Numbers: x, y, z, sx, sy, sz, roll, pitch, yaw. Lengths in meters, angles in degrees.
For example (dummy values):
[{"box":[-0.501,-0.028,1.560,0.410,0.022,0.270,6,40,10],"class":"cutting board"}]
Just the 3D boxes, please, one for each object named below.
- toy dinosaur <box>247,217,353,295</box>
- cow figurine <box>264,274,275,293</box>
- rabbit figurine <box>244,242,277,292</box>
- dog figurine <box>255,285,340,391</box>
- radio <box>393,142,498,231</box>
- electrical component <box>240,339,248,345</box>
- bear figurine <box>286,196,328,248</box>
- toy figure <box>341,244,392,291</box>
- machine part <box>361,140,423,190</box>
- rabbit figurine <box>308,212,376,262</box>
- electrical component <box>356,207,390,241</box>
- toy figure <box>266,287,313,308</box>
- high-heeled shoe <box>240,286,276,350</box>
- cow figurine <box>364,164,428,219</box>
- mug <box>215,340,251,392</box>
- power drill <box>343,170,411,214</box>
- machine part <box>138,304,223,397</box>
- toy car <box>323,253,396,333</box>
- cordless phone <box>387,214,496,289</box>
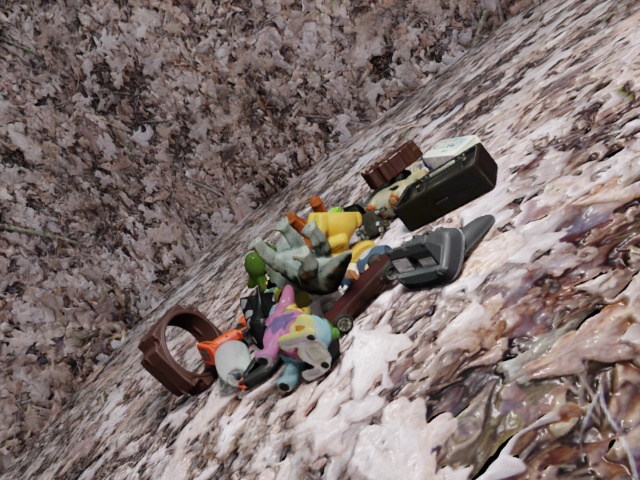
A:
[{"box":[-0.021,0.058,1.158,0.131,0.192,0.405,-47,31,-13],"class":"toy dinosaur"},{"box":[-0.107,0.112,1.451,0.167,0.098,0.068,-35,50,44],"class":"cow figurine"},{"box":[-0.186,0.080,1.678,0.121,0.159,0.170,12,6,24],"class":"rabbit figurine"},{"box":[-0.039,0.167,1.046,0.191,0.108,0.219,-32,23,24],"class":"dog figurine"},{"box":[0.283,-0.119,1.210,0.230,0.073,0.131,-30,17,38],"class":"radio"},{"box":[-0.216,0.286,1.405,0.063,0.021,0.094,-39,13,7],"class":"electrical component"},{"box":[0.000,-0.002,1.412,0.120,0.131,0.196,-32,37,10],"class":"bear figurine"},{"box":[0.098,0.061,1.190,0.154,0.058,0.064,-34,-24,34],"class":"toy figure"},{"box":[0.194,-0.204,1.455,0.179,0.056,0.179,-35,6,4],"class":"machine part"},{"box":[0.045,0.016,1.314,0.162,0.173,0.122,2,-2,-22],"class":"rabbit figurine"},{"box":[0.136,-0.037,1.382,0.045,0.078,0.102,-20,2,-41],"class":"electrical component"},{"box":[-0.091,0.154,1.362,0.180,0.082,0.089,-20,35,46],"class":"toy figure"},{"box":[-0.138,0.194,1.256,0.086,0.145,0.248,-7,-15,-8],"class":"high-heeled shoe"},{"box":[0.217,-0.119,1.393,0.195,0.085,0.127,-25,27,52],"class":"cow figurine"},{"box":[-0.202,0.295,1.220,0.109,0.080,0.107,-55,20,1],"class":"mug"},{"box":[0.166,-0.129,1.590,0.207,0.086,0.232,-38,14,-25],"class":"power drill"},{"box":[-0.345,0.280,1.383,0.087,0.201,0.201,-39,12,31],"class":"machine part"},{"box":[0.086,0.105,1.078,0.202,0.053,0.089,-46,18,-4],"class":"toy car"},{"box":[0.228,0.007,0.990,0.184,0.088,0.147,-36,8,-32],"class":"cordless phone"}]
